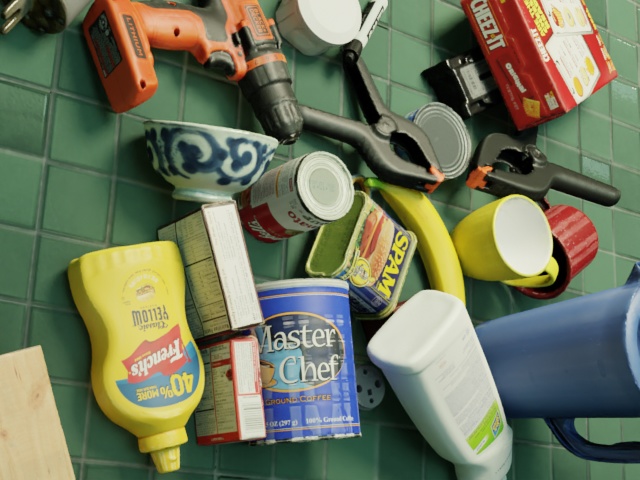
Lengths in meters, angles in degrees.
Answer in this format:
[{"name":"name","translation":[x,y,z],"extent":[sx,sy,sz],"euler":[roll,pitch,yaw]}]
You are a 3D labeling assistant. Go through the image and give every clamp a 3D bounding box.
[{"name":"clamp","translation":[0.061,-0.120,1.107],"extent":[0.171,0.039,0.120],"euler":[35,61,-7]},{"name":"clamp","translation":[0.244,-0.080,1.203],"extent":[0.165,0.036,0.209],"euler":[47,41,16]}]

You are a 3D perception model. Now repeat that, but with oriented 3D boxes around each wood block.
[{"name":"wood block","translation":[-0.238,0.193,0.790],"extent":[0.090,0.091,0.206],"euler":[-13,87,-38]}]

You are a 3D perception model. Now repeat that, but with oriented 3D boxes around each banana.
[{"name":"banana","translation":[0.110,0.007,1.132],"extent":[0.069,0.037,0.198],"euler":[-36,101,-31]}]

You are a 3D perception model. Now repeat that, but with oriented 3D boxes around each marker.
[{"name":"marker","translation":[0.048,-0.225,1.137],"extent":[0.020,0.020,0.121],"euler":[45,43,-19]}]

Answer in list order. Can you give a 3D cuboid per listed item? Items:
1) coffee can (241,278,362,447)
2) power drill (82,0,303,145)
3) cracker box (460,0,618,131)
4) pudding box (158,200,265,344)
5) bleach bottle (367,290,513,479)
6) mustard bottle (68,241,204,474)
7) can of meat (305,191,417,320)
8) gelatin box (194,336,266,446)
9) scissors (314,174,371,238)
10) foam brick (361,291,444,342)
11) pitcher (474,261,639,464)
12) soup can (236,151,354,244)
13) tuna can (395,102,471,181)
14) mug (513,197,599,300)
[{"name":"coffee can","translation":[-0.019,0.112,0.965],"extent":[0.102,0.103,0.140],"euler":[3,77,-36]},{"name":"power drill","translation":[-0.112,-0.164,0.983],"extent":[0.187,0.057,0.184],"euler":[-13,74,-43]},{"name":"cracker box","translation":[0.260,-0.233,1.249],"extent":[0.213,0.072,0.164],"euler":[-32,98,-54]},{"name":"pudding box","translation":[-0.097,0.030,0.936],"extent":[0.039,0.090,0.113],"euler":[-13,86,-37]},{"name":"bleach bottle","translation":[0.133,0.171,1.055],"extent":[0.102,0.068,0.250],"euler":[-44,127,-26]},{"name":"mustard bottle","translation":[-0.147,0.101,0.901],"extent":[0.096,0.058,0.191],"euler":[-9,84,-38]},{"name":"can of meat","translation":[0.040,0.014,1.045],"extent":[0.083,0.058,0.102],"euler":[40,60,-37]},{"name":"gelatin box","translation":[-0.081,0.132,0.933],"extent":[0.030,0.073,0.089],"euler":[2,76,-37]},{"name":"scissors","translation":[-0.007,0.001,1.056],"extent":[0.096,0.016,0.201],"euler":[45,55,-23]},{"name":"foam brick","translation":[0.091,0.088,1.084],"extent":[0.078,0.053,0.051],"euler":[-14,88,-37]},{"name":"pitcher","translation":[0.260,0.131,1.078],"extent":[0.145,0.243,0.149],"euler":[46,56,-19]},{"name":"soup can","translation":[-0.024,-0.039,1.002],"extent":[0.068,0.102,0.068],"euler":[10,73,-35]},{"name":"tuna can","translation":[0.124,-0.105,1.171],"extent":[0.086,0.034,0.086],"euler":[10,72,-35]},{"name":"mug","translation":[0.257,-0.001,1.210],"extent":[0.081,0.093,0.117],"euler":[-29,92,-43]}]
